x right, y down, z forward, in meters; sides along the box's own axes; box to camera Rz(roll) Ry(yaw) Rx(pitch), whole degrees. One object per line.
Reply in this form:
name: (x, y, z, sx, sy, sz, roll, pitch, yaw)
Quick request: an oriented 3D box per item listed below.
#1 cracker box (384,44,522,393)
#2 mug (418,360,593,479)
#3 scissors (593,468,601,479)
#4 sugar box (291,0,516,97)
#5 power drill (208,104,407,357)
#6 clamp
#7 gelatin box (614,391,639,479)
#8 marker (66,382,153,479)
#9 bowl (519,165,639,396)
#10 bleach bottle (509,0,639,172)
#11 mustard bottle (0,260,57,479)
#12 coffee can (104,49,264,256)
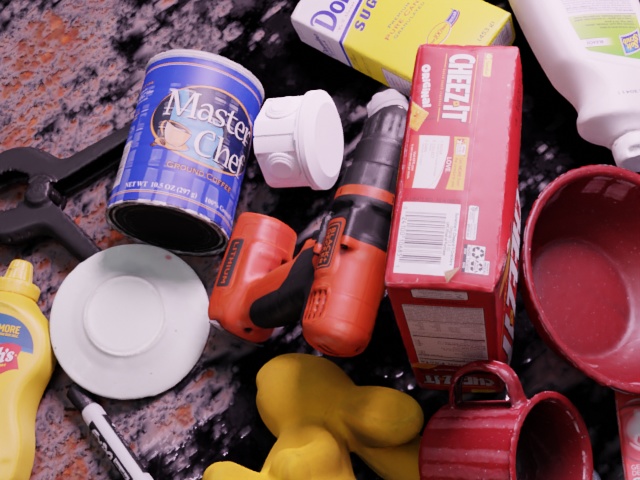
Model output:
cracker box: (0.098, -0.005, 0.716, 0.072, 0.213, 0.164, 4, 67, 13)
mug: (0.116, 0.135, 0.696, 0.082, 0.093, 0.117, -9, 100, 44)
scissors: (0.122, 0.215, 0.720, 0.202, 0.016, 0.096, -21, 60, 8)
sugar box: (0.068, -0.181, 0.907, 0.176, 0.048, 0.093, 32, 79, 27)
power drill: (-0.005, 0.001, 0.781, 0.188, 0.057, 0.184, -19, 48, 57)
clamp: (-0.235, -0.047, 0.949, 0.210, 0.036, 0.164, 9, 69, 19)
gelatin box: (0.245, 0.133, 0.709, 0.089, 0.030, 0.073, -7, 63, 15)
marker: (-0.165, 0.157, 0.841, 0.020, 0.020, 0.121, -41, 60, -4)
bowl: (0.195, 0.032, 0.733, 0.162, 0.055, 0.162, 8, 69, -21)
bleach bottle: (0.203, -0.165, 0.838, 0.102, 0.068, 0.251, -7, 63, -9)
mustard bottle: (-0.267, 0.107, 0.875, 0.096, 0.058, 0.191, 3, 66, 14)
coffee can: (-0.110, -0.071, 0.881, 0.103, 0.102, 0.140, 3, 67, 20)
